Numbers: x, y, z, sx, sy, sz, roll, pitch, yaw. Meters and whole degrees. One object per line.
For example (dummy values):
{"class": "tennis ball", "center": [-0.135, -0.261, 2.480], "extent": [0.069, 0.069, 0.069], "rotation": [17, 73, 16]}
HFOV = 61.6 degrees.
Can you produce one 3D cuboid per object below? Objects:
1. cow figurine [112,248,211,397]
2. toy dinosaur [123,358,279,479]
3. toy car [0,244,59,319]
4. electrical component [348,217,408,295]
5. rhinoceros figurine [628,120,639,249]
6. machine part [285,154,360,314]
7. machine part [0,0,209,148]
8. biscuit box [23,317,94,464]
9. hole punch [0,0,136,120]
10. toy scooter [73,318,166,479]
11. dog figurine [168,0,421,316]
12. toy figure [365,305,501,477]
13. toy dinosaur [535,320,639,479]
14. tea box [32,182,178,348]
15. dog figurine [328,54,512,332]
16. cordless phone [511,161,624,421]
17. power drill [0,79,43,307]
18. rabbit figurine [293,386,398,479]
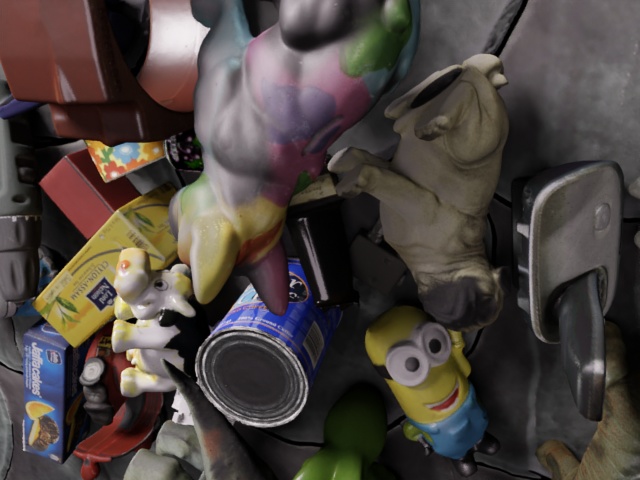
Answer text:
{"class": "cow figurine", "center": [-0.138, 0.076, 0.491], "extent": [0.098, 0.068, 0.167], "rotation": [1, 135, -12]}
{"class": "toy dinosaur", "center": [-0.098, 0.285, 0.562], "extent": [0.192, 0.131, 0.404], "rotation": [16, 132, 0]}
{"class": "toy car", "center": [-0.389, 0.047, 0.617], "extent": [0.162, 0.103, 0.109], "rotation": [20, 117, 9]}
{"class": "electrical component", "center": [0.055, 0.023, 0.524], "extent": [0.063, 0.021, 0.094], "rotation": [34, 113, -1]}
{"class": "rhinoceros figurine", "center": [0.301, -0.067, 0.395], "extent": [0.112, 0.073, 0.190], "rotation": [25, 115, -9]}
{"class": "machine part", "center": [-0.001, -0.001, 0.486], "extent": [0.084, 0.039, 0.138], "rotation": [-21, 95, -20]}
{"class": "machine part", "center": [-0.138, -0.180, 0.391], "extent": [0.087, 0.201, 0.201], "rotation": [7, 115, 16]}
{"class": "biscuit box", "center": [-0.332, 0.187, 0.683], "extent": [0.059, 0.063, 0.202], "rotation": [18, 117, 7]}
{"class": "hole punch", "center": [-0.229, -0.166, 0.470], "extent": [0.142, 0.116, 0.092], "rotation": [-22, 99, 21]}
{"class": "toy scooter", "center": [-0.234, 0.188, 0.615], "extent": [0.075, 0.135, 0.183], "rotation": [3, 112, 16]}
{"class": "dog figurine", "center": [-0.025, -0.061, 0.362], "extent": [0.192, 0.108, 0.219], "rotation": [-5, 76, 36]}
{"class": "toy figure", "center": [0.108, 0.148, 0.532], "extent": [0.089, 0.082, 0.180], "rotation": [-6, 122, 50]}
{"class": "toy dinosaur", "center": [0.271, 0.160, 0.427], "extent": [0.105, 0.198, 0.470], "rotation": [10, 117, 8]}
{"class": "tea box", "center": [-0.206, 0.026, 0.558], "extent": [0.169, 0.098, 0.068], "rotation": [-40, 97, 28]}
{"class": "dog figurine", "center": [0.122, -0.030, 0.447], "extent": [0.172, 0.121, 0.190], "rotation": [-38, 110, 22]}
{"class": "cordless phone", "center": [0.189, 0.028, 0.400], "extent": [0.089, 0.184, 0.146], "rotation": [0, 113, 20]}
{"class": "power drill", "center": [-0.388, -0.050, 0.546], "extent": [0.207, 0.086, 0.231], "rotation": [2, 93, 10]}
{"class": "rabbit figurine", "center": [0.021, 0.244, 0.574], "extent": [0.121, 0.159, 0.170], "rotation": [11, 100, 21]}
